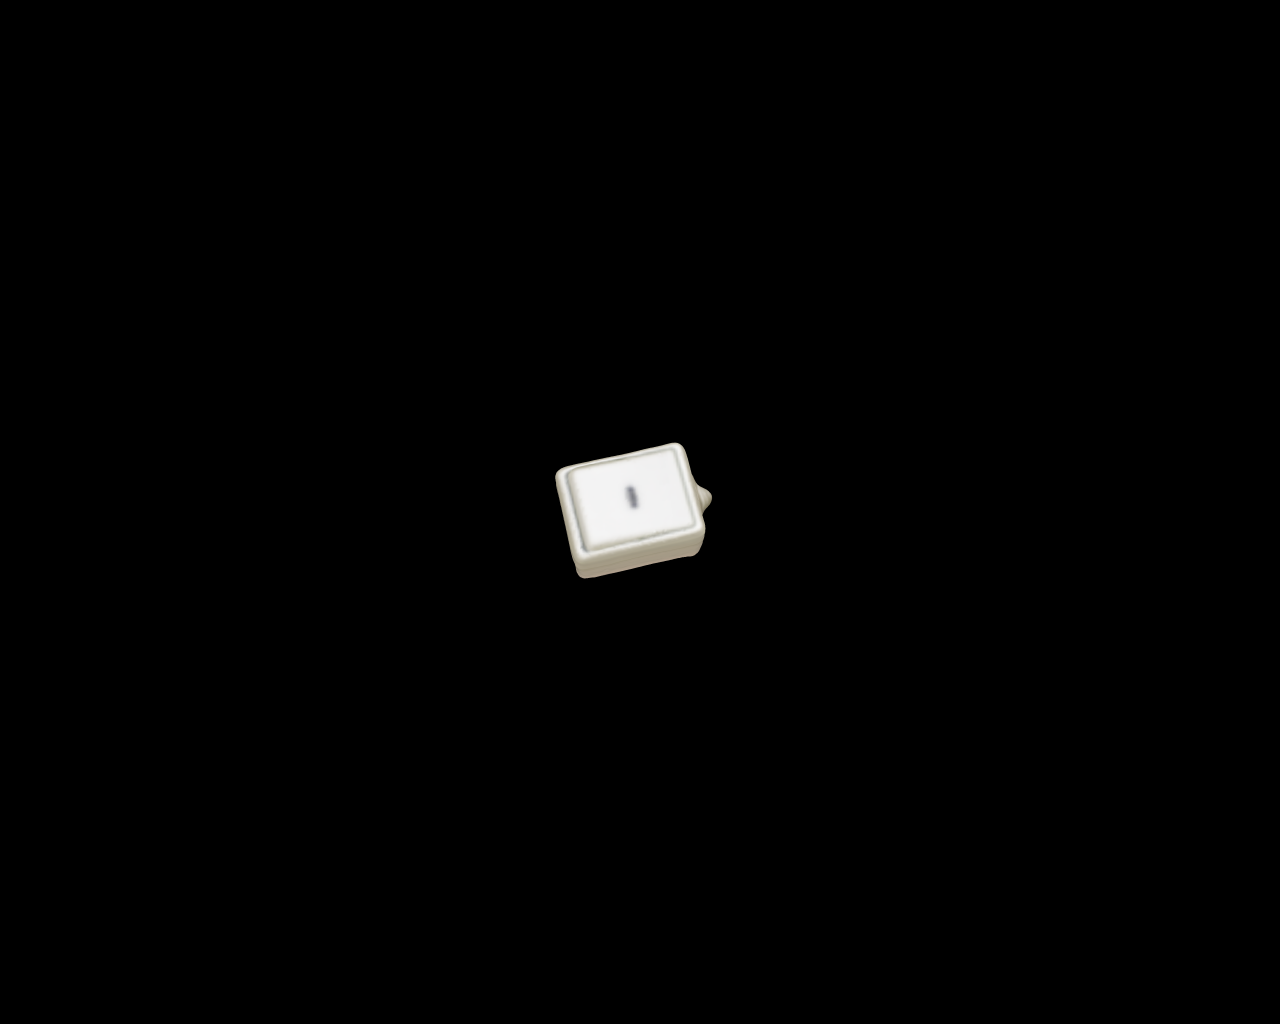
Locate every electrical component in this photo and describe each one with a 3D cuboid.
[{"bbox_3d":[0.001,-0.003,0.650,0.096,0.062,0.061,-13,-15,-3],"label":"electrical component"}]
